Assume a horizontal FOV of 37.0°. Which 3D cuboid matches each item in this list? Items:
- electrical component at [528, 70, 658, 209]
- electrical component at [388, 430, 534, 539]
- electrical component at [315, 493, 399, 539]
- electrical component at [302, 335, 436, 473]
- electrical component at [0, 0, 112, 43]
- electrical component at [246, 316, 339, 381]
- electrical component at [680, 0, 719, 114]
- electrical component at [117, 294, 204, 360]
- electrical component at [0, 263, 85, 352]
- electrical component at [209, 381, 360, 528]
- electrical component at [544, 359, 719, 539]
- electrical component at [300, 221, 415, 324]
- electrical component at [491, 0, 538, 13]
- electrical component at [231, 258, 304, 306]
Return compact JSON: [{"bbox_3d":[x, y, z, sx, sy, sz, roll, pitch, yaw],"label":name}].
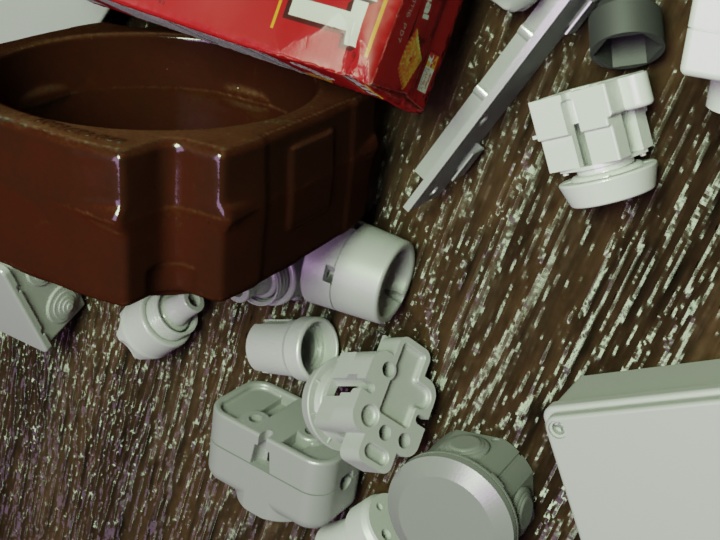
[{"bbox_3d":[0.116,-0.062,0.521,0.066,0.048,0.055,-8,102,47],"label":"electrical component"},{"bbox_3d":[0.061,0.136,0.630,0.080,0.051,0.080,12,114,29],"label":"electrical component"},{"bbox_3d":[0.004,0.171,0.683,0.055,0.045,0.045,-40,84,36],"label":"electrical component"},{"bbox_3d":[0.003,0.079,0.634,0.058,0.078,0.057,36,154,-31],"label":"electrical component"},{"bbox_3d":[-0.198,-0.174,0.659,0.100,0.048,0.099,32,128,-18],"label":"electrical component"},{"bbox_3d":[-0.043,0.048,0.670,0.046,0.040,0.040,0,108,38],"label":"electrical component"},{"bbox_3d":[0.169,-0.085,0.456,0.047,0.083,0.075,17,116,27],"label":"electrical component"},{"bbox_3d":[-0.129,0.032,0.717,0.062,0.043,0.043,-30,91,35],"label":"electrical component"},{"bbox_3d":[-0.251,0.001,0.761,0.100,0.048,0.099,20,145,26],"label":"electrical component"},{"bbox_3d":[-0.048,0.120,0.690,0.095,0.054,0.059,23,119,27],"label":"electrical component"},{"bbox_3d":[0.164,0.106,0.549,0.109,0.056,0.108,-12,101,35],"label":"electrical component"},{"bbox_3d":[0.000,0.000,0.615,0.047,0.055,0.055,20,118,21],"label":"electrical component"},{"bbox_3d":[0.084,-0.155,0.514,0.035,0.035,0.061,46,123,10],"label":"electrical component"},{"bbox_3d":[-0.056,0.002,0.646,0.048,0.062,0.048,12,114,29],"label":"electrical component"}]
